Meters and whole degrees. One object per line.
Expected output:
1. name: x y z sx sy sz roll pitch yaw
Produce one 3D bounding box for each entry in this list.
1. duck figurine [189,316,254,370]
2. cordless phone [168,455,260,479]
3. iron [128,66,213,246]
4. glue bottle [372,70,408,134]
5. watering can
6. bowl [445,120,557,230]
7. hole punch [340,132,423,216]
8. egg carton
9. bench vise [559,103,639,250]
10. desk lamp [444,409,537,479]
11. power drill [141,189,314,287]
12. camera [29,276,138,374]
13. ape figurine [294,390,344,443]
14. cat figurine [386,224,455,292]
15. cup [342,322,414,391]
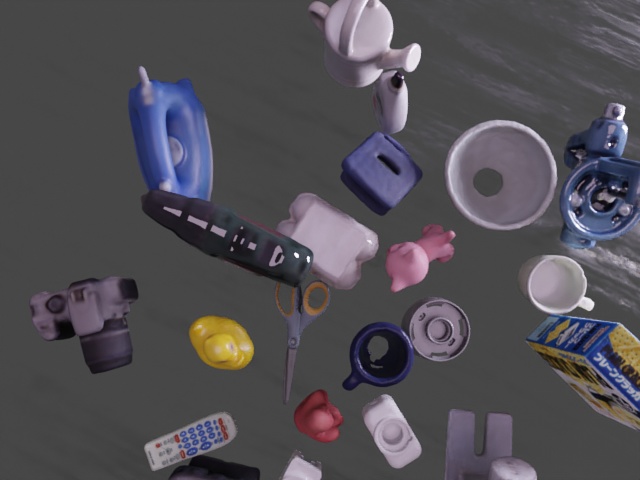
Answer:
1. duck figurine: -0.152 0.156 0.854 0.104 0.086 0.077 34 86 3
2. cordless phone: -0.153 0.374 0.788 0.147 0.185 0.094 8 86 1
3. iron: -0.225 -0.122 0.848 0.118 0.141 0.258 -12 86 -1
4. glue bottle: 0.105 -0.212 0.838 0.037 0.173 0.078 -18 86 -1
5. watering can: 0.063 -0.302 0.835 0.173 0.194 0.101 8 86 1
6. bowl: 0.268 -0.094 0.879 0.167 0.074 0.167 0 86 0
7. hole punch: 0.093 -0.106 0.872 0.108 0.091 0.101 43 87 3
8. egg carton: 0.008 0.003 0.874 0.150 0.069 0.107 32 86 2
9. bench vise: 0.400 -0.096 0.806 0.121 0.219 0.207 -7 86 0
10. desk lamp: 0.233 0.356 0.775 0.118 0.213 0.203 3 86 1
11. power drill: -0.119 0.000 0.805 0.229 0.208 0.076 22 86 2
12. camera: -0.343 0.131 0.849 0.143 0.101 0.137 -15 86 -1
13. ape figurine: -0.002 0.263 0.843 0.076 0.092 0.078 0 86 0
14. cat figurine: 0.145 0.024 0.848 0.128 0.117 0.067 -32 86 -2
15. cup: 0.078 0.175 0.848 0.118 0.095 0.091 -43 87 -3
